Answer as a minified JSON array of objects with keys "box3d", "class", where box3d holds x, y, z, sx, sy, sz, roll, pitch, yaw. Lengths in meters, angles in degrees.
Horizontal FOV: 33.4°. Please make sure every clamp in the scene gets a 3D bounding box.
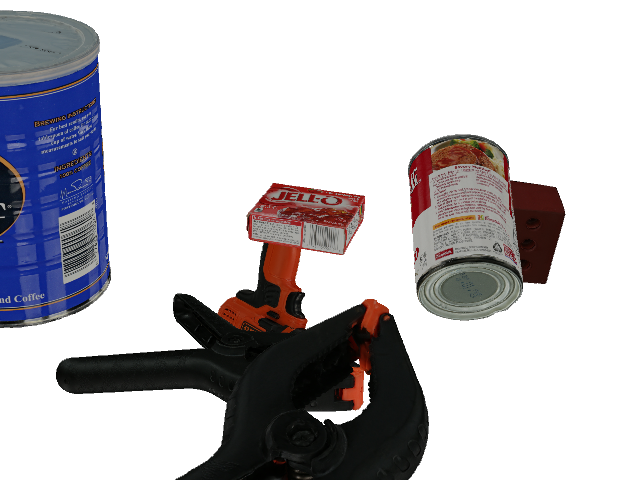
[{"box3d":[-0.063,0.084,0.787,0.210,0.036,0.164,6,20,17],"class":"clamp"},{"box3d":[0.000,0.091,0.393,0.120,0.039,0.171,26,50,19],"class":"clamp"}]

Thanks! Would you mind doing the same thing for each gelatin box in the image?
[{"box3d":[-0.012,-0.021,0.940,0.089,0.030,0.073,9,26,13],"class":"gelatin box"}]

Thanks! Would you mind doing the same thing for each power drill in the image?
[{"box3d":[-0.022,0.048,1.147,0.185,0.188,0.057,24,10,37],"class":"power drill"}]

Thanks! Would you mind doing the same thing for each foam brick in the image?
[{"box3d":[0.187,-0.008,0.980,0.053,0.078,0.051,6,31,-1],"class":"foam brick"}]

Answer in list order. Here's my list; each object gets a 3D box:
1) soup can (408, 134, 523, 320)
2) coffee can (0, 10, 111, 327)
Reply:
[{"box3d":[0.093,-0.008,0.688,0.068,0.102,0.068,0,-37,0],"class":"soup can"},{"box3d":[-0.166,-0.040,0.567,0.103,0.140,0.103,2,28,-1],"class":"coffee can"}]
